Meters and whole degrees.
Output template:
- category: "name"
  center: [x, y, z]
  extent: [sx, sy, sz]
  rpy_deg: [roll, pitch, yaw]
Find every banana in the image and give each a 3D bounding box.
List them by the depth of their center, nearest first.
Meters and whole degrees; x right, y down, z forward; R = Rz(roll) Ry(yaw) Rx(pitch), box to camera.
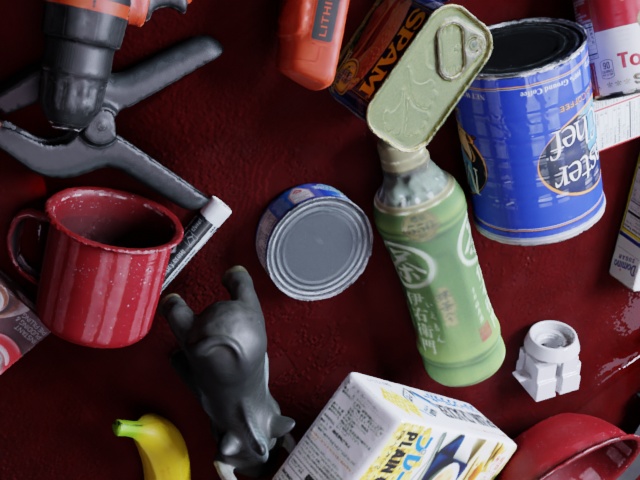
- category: "banana"
  center: [-0.134, 0.208, 0.847]
  extent: [0.069, 0.037, 0.198]
  rpy_deg: [-16, 123, -31]

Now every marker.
- category: "marker"
  center: [-0.110, 0.019, 0.781]
  extent: [0.020, 0.020, 0.121]
  rpy_deg: [38, 96, -33]

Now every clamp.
- category: "clamp"
  center: [-0.143, -0.070, 0.711]
  extent: [0.171, 0.039, 0.120]
  rpy_deg: [-9, 105, -19]

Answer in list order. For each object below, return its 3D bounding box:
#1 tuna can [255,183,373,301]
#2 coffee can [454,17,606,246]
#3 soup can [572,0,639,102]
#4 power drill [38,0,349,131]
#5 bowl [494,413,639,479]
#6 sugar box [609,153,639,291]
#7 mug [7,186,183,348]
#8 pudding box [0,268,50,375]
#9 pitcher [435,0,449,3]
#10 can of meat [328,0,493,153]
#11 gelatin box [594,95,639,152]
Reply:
- category: "tuna can"
  center: [-0.005, 0.001, 0.809]
  extent: [0.086, 0.034, 0.086]
  rpy_deg: [-9, 117, -19]
- category: "coffee can"
  center: [0.155, -0.081, 0.798]
  extent: [0.102, 0.103, 0.140]
  rpy_deg: [-22, 121, -13]
- category: "soup can"
  center: [0.226, -0.158, 0.792]
  extent: [0.068, 0.069, 0.102]
  rpy_deg: [-12, 94, -18]
- category: "power drill"
  center: [-0.077, -0.148, 0.673]
  extent: [0.187, 0.057, 0.184]
  rpy_deg: [8, 100, -24]
- category: "bowl"
  center: [0.210, 0.206, 0.969]
  extent: [0.162, 0.055, 0.162]
  rpy_deg: [-23, 147, -16]
- category: "sugar box"
  center: [0.316, -0.043, 0.921]
  extent: [0.093, 0.048, 0.176]
  rpy_deg: [-3, 113, -20]
- category: "mug"
  center: [-0.158, 0.016, 0.726]
  extent: [0.117, 0.093, 0.081]
  rpy_deg: [18, 114, 2]
- category: "pudding box"
  center: [-0.253, 0.050, 0.722]
  extent: [0.090, 0.039, 0.113]
  rpy_deg: [-40, 123, 0]
- category: "pitcher"
  center: [0.145, -0.258, 0.705]
  extent: [0.242, 0.145, 0.149]
  rpy_deg: [-12, 130, -22]
- category: "can of meat"
  center: [0.059, -0.123, 0.748]
  extent: [0.057, 0.084, 0.102]
  rpy_deg: [30, 100, -31]
- category: "gelatin box"
  center: [0.228, -0.112, 0.859]
  extent: [0.089, 0.030, 0.073]
  rpy_deg: [-20, 122, -13]
